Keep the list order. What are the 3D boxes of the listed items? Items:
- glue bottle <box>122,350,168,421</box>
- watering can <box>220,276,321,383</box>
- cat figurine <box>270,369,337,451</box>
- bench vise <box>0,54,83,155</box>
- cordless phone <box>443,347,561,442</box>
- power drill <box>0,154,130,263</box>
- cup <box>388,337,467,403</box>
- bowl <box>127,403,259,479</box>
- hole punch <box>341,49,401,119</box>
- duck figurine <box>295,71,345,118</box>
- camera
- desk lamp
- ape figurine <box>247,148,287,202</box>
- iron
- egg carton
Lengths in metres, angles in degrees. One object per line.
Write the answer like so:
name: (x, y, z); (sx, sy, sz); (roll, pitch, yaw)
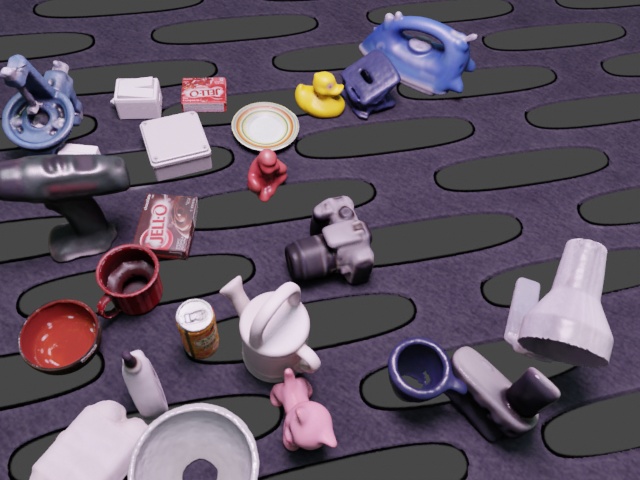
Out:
glue bottle: (-0.243, 0.184, 0.772); (0.037, 0.173, 0.078); (-19, 61, -16)
watering can: (-0.071, 0.122, 0.814); (0.172, 0.194, 0.101); (18, 58, 7)
cat figurine: (-0.024, 0.238, 0.790); (0.067, 0.118, 0.127); (-16, 60, -14)
bench vise: (-0.499, -0.253, 1.001); (0.121, 0.220, 0.207); (-12, 59, -12)
cordless phone: (0.256, 0.195, 0.801); (0.094, 0.185, 0.147); (-39, 68, -25)
power drill: (-0.405, -0.054, 0.889); (0.230, 0.208, 0.075); (-16, 60, -14)
cup: (0.151, 0.206, 0.839); (0.117, 0.095, 0.092); (23, 59, 10)
bowl: (-0.162, 0.309, 0.758); (0.167, 0.075, 0.167); (2, 57, -3)
hole punch: (0.101, -0.321, 1.173); (0.101, 0.091, 0.108); (-22, 62, -18)
duck figurine: (0.002, -0.302, 1.156); (0.104, 0.086, 0.077); (16, 58, 5)
camera: (0.009, 0.003, 0.952); (0.137, 0.101, 0.143); (-15, 60, -14)
desk lamp: (0.352, 0.106, 0.850); (0.118, 0.213, 0.203); (18, 58, 7)
ape figurine: (-0.096, -0.127, 1.031); (0.078, 0.092, 0.076); (-14, 60, -13)
iron: (0.205, -0.415, 1.212); (0.258, 0.141, 0.119); (25, 59, 11)
egg carton: (-0.302, 0.292, 0.760); (0.107, 0.069, 0.150); (30, 60, 14)
